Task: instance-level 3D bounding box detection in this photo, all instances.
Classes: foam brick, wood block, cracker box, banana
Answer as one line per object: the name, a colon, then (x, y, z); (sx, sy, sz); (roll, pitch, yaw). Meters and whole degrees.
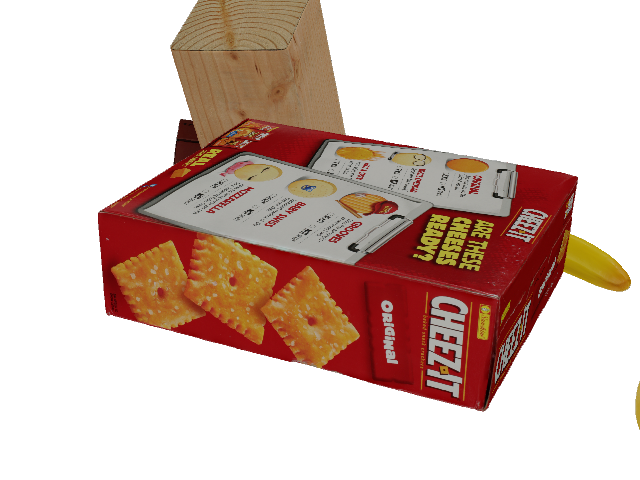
foam brick: (-0.119, -0.095, 1.164); (0.078, 0.051, 0.053); (6, 30, -6)
wood block: (-0.037, -0.088, 0.833); (0.090, 0.206, 0.090); (3, 45, 18)
cracker box: (0.014, 0.003, 0.583); (0.214, 0.072, 0.164); (13, 28, 22)
banana: (0.204, 0.013, 1.038); (0.198, 0.037, 0.069); (8, 47, 22)

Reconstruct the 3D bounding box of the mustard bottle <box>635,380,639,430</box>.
mustard bottle: (0.222, 0.101, 0.567); (0.096, 0.058, 0.191); (-4, 36, 0)
